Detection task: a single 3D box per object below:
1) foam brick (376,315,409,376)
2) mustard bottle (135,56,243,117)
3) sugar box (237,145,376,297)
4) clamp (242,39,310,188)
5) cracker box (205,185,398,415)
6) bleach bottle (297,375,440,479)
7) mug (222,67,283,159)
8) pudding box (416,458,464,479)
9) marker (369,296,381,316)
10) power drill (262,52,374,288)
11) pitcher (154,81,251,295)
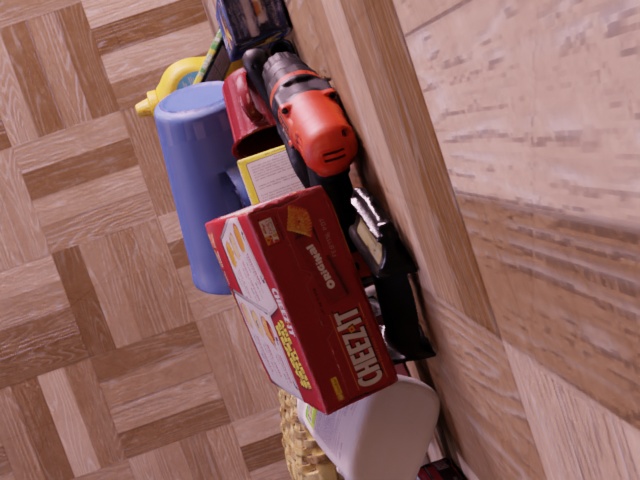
[{"bbox_3d":[0.056,0.126,1.093,0.051,0.053,0.078,78,172,-66],"label":"foam brick"},{"bbox_3d":[-0.159,-0.206,1.459,0.058,0.191,0.096,-114,6,-51],"label":"mustard bottle"},{"bbox_3d":[-0.013,-0.012,1.102,0.048,0.093,0.176,95,156,-83],"label":"sugar box"},{"bbox_3d":[-0.022,-0.120,1.049,0.171,0.039,0.120,67,-157,-18],"label":"clamp"},{"bbox_3d":[-0.021,0.045,0.888,0.164,0.072,0.214,68,166,-4],"label":"cracker box"},{"bbox_3d":[0.027,0.148,0.984,0.251,0.068,0.102,-156,84,-74],"label":"bleach bottle"},{"bbox_3d":[-0.065,-0.145,1.165,0.117,0.093,0.081,32,-139,-66],"label":"mug"},{"bbox_3d":[0.121,0.257,0.934,0.090,0.039,0.113,-134,28,-85],"label":"pudding box"},{"bbox_3d":[0.047,0.061,1.156,0.121,0.020,0.020,-125,16,-76],"label":"marker"},{"bbox_3d":[0.000,-0.059,0.940,0.184,0.057,0.187,-114,6,-55],"label":"power drill"},{"bbox_3d":[-0.114,-0.060,1.292,0.144,0.149,0.243,-59,-38,-54],"label":"pitcher"}]
